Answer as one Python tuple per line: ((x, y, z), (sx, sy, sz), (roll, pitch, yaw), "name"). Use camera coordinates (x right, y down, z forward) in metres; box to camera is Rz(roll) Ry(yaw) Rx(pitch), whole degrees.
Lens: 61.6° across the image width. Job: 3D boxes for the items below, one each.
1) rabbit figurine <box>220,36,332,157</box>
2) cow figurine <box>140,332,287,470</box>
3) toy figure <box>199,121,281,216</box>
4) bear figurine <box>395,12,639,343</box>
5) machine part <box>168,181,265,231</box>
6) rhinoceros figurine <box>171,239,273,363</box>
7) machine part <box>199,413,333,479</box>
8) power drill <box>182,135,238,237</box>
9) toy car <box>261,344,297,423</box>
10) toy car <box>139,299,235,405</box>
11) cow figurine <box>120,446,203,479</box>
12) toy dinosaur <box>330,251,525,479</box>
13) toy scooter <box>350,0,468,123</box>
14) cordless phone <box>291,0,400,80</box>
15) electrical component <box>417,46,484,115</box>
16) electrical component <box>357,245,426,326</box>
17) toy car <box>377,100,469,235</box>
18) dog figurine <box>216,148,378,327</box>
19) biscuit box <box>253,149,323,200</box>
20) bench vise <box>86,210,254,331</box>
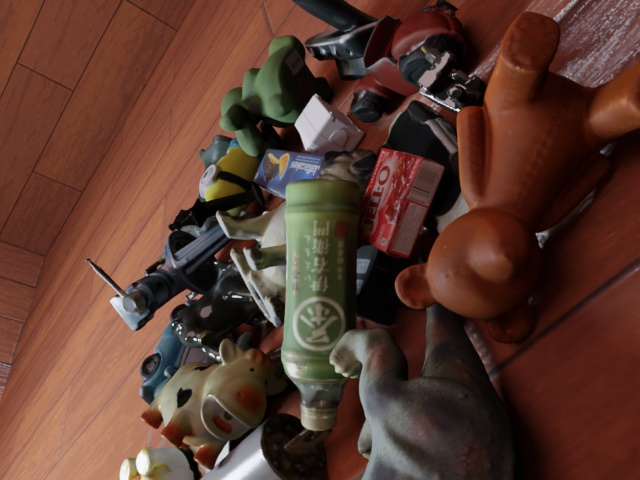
((-0.089, -0.205, 0.836), (0.170, 0.121, 0.159), (-10, 48, 41), "rabbit figurine")
((-0.109, 0.166, 0.569), (0.195, 0.085, 0.127), (-19, 36, 59), "cow figurine")
((-0.123, -0.117, 0.879), (0.180, 0.089, 0.082), (-53, -22, -33), "toy figure")
((0.137, -0.030, 0.377), (0.132, 0.120, 0.196), (89, -153, -80), "bear figurine")
((-0.150, -0.049, 0.786), (0.139, 0.039, 0.084), (-18, 12, 4), "machine part")
((-0.108, 0.072, 0.715), (0.190, 0.073, 0.112), (-46, 46, -14), "rhinoceros figurine")
((-0.075, 0.253, 0.550), (0.243, 0.079, 0.079), (-46, 35, 27), "machine part")
((-0.191, -0.085, 0.996), (0.232, 0.086, 0.207), (-23, 57, 52), "power drill")
((-0.047, 0.148, 0.614), (0.202, 0.053, 0.089), (-36, 37, 40), "toy car")
((-0.170, 0.166, 0.756), (0.103, 0.109, 0.161), (0, 53, 30), "toy car")
((-0.174, 0.332, 0.646), (0.068, 0.098, 0.167), (-42, 55, 26), "cow figurine")
((0.070, 0.178, 0.357), (0.192, 0.131, 0.405), (1, 64, 44), "toy dinosaur")
((0.105, -0.229, 0.643), (0.184, 0.075, 0.135), (-20, 50, 56), "toy scooter")
((0.004, -0.300, 0.741), (0.147, 0.184, 0.088), (31, 99, 59), "cordless phone")
((0.132, -0.148, 0.521), (0.078, 0.102, 0.045), (39, 109, 36), "electrical component")
((0.057, 0.046, 0.535), (0.119, 0.047, 0.075), (7, 74, 60), "electrical component")
((0.113, -0.073, 0.530), (0.073, 0.056, 0.202), (-56, 29, 26), "toy car")
((0.000, -0.001, 0.620), (0.190, 0.172, 0.121), (-28, 55, -17), "dog figurine")
((-0.025, -0.083, 0.744), (0.203, 0.059, 0.062), (23, 87, 60), "biscuit box")
((-0.203, 0.035, 0.828), (0.240, 0.223, 0.129), (-36, 81, 15), "bench vise")
